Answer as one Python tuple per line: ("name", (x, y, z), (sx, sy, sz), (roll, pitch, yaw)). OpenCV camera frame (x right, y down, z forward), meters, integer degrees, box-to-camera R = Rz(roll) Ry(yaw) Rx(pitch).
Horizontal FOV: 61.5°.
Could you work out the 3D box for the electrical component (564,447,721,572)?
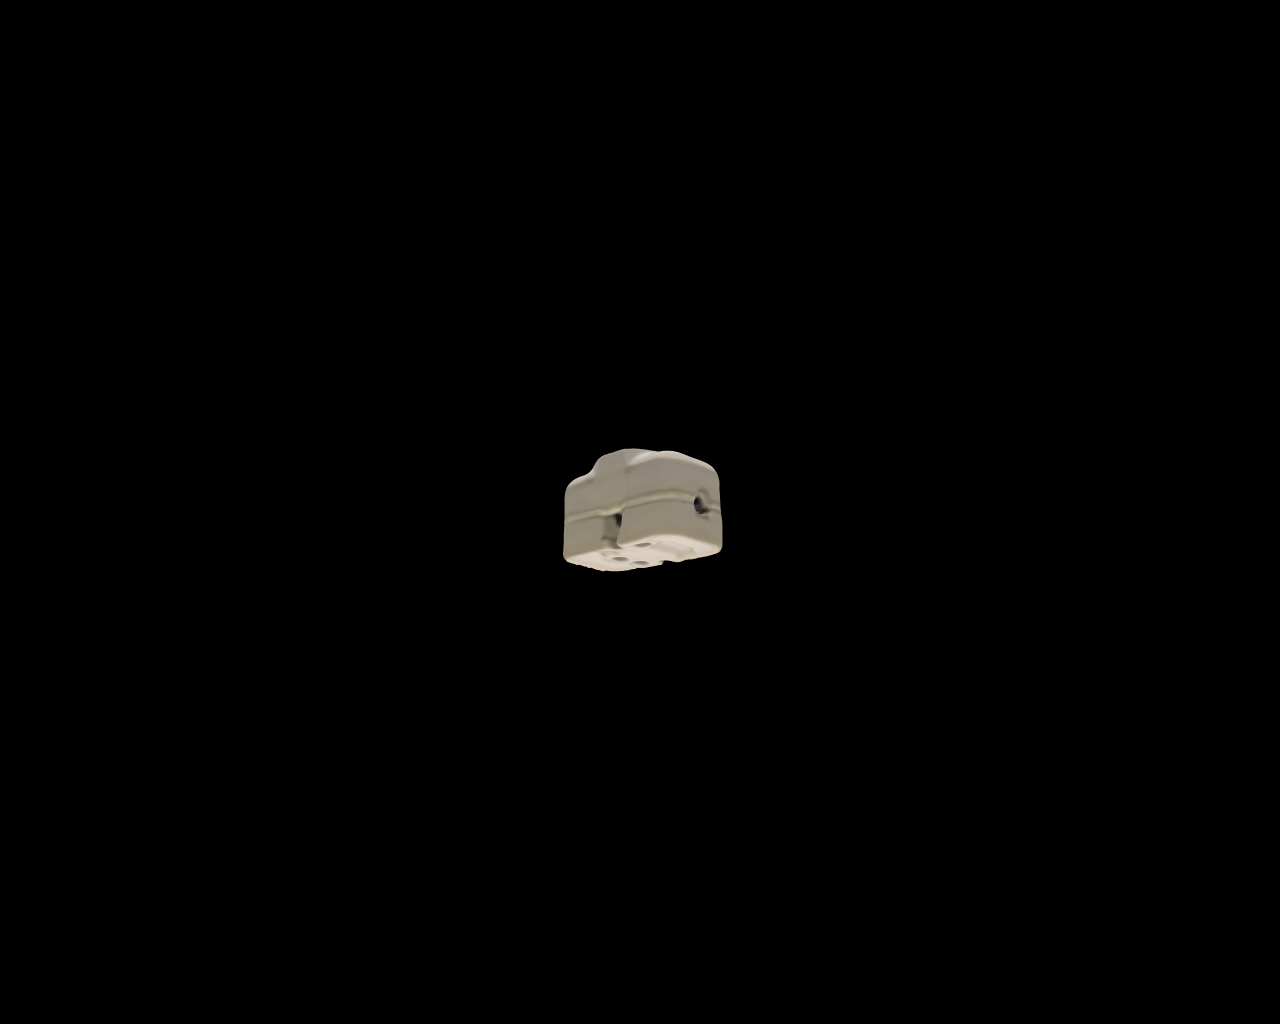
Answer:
("electrical component", (0.001, -0.003, 0.650), (0.095, 0.059, 0.054), (-14, -22, 40))
